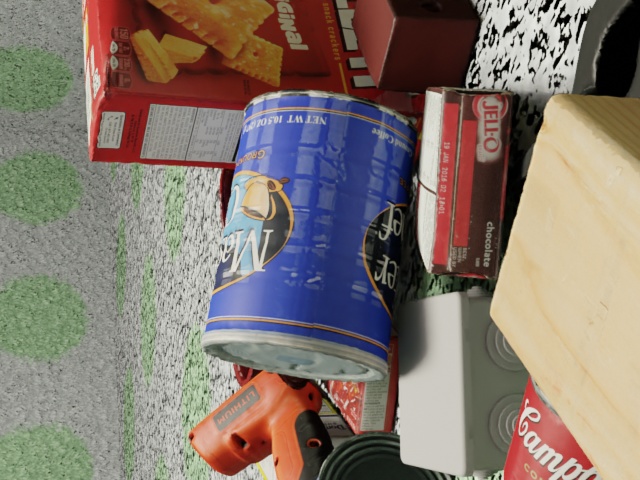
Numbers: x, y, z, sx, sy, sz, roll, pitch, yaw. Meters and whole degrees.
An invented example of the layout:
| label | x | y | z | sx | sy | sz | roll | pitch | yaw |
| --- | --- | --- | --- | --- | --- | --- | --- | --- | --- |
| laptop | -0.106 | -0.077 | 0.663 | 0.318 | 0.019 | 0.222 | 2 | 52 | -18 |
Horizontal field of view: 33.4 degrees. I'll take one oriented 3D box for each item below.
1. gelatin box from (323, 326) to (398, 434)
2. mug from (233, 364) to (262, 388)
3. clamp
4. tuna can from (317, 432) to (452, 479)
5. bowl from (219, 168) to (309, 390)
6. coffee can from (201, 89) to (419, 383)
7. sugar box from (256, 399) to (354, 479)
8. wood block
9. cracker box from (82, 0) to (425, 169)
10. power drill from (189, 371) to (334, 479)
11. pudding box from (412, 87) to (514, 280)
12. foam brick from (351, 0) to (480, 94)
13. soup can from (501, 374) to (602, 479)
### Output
| label | x | y | z | sx | sy | sz | roll | pitch | yaw |
| --- | --- | --- | --- | --- | --- | --- | --- | --- | --- |
| gelatin box | 0.029 | 0.087 | 0.764 | 0.089 | 0.030 | 0.073 | -132 | 45 | -67 |
| mug | -0.023 | 0.059 | 0.854 | 0.093 | 0.081 | 0.117 | -167 | 78 | -74 |
| clamp | 0.118 | -0.048 | 0.442 | 0.120 | 0.039 | 0.172 | -115 | 29 | -51 |
| tuna can | 0.037 | 0.159 | 0.631 | 0.034 | 0.086 | 0.086 | 109 | 156 | -52 |
| bowl | -0.011 | 0.015 | 0.709 | 0.162 | 0.055 | 0.162 | -17 | -90 | -78 |
| coffee can | -0.004 | 0.001 | 0.596 | 0.103 | 0.102 | 0.140 | 142 | 139 | -70 |
| sugar box | -0.018 | 0.174 | 0.900 | 0.176 | 0.048 | 0.093 | -144 | 56 | -67 |
| wood block | 0.133 | 0.041 | 0.286 | 0.206 | 0.090 | 0.090 | -115 | 31 | -58 |
| cracker box | -0.044 | -0.129 | 0.698 | 0.072 | 0.213 | 0.164 | 114 | 153 | -51 |
| power drill | -0.034 | 0.192 | 0.747 | 0.184 | 0.057 | 0.188 | -38 | 41 | 8 |
| pudding box | 0.073 | -0.034 | 0.551 | 0.113 | 0.039 | 0.090 | -88 | 2 | -81 |
| foam brick | 0.055 | -0.130 | 0.641 | 0.078 | 0.053 | 0.051 | -106 | 23 | -46 |
| soup can | 0.105 | 0.099 | 0.422 | 0.068 | 0.068 | 0.102 | -116 | 31 | -58 |
